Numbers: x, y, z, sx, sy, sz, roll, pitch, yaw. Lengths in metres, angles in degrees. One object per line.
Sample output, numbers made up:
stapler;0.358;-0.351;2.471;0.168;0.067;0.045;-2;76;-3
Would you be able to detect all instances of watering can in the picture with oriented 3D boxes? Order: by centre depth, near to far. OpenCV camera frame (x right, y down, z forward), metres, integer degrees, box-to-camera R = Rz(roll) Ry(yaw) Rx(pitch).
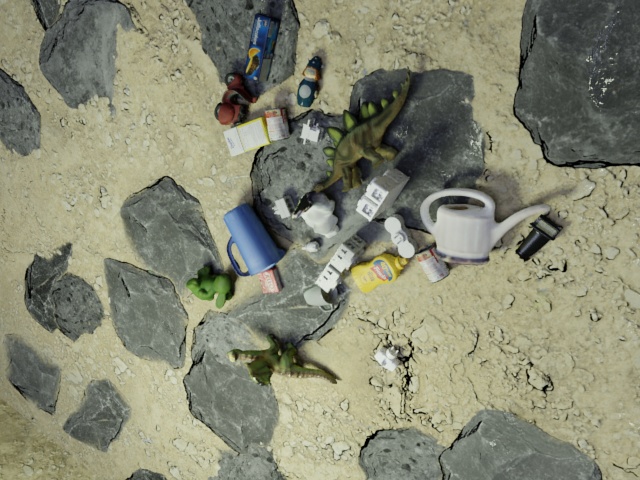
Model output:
watering can;0.448;-0.030;1.441;0.348;0.105;0.221;10;112;26

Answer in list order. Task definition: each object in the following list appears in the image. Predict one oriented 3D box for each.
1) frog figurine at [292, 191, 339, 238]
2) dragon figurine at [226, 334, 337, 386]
frog figurine;0.005;-0.085;1.688;0.158;0.126;0.135;28;131;-24
dragon figurine;-0.160;0.473;1.874;0.412;0.245;0.120;19;112;24
